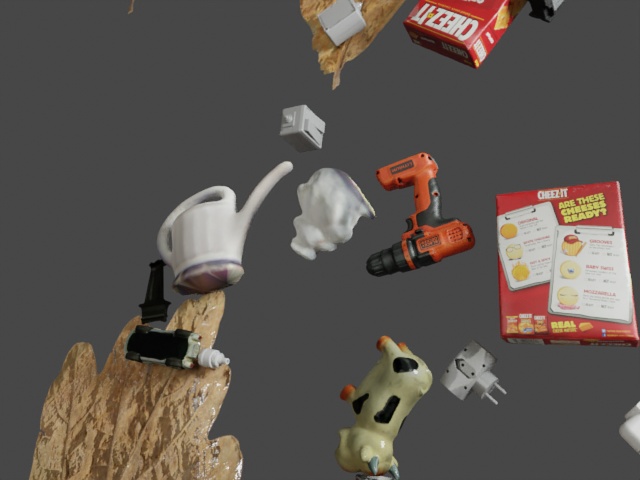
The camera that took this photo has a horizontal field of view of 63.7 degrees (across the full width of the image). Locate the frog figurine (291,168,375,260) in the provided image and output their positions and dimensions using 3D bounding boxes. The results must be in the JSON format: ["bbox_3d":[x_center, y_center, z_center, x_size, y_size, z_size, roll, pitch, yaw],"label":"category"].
[{"bbox_3d":[0.003,-0.046,0.923,0.159,0.121,0.139,-37,75,-1],"label":"frog figurine"}]

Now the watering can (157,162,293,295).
[{"bbox_3d":[-0.195,-0.017,1.031,0.345,0.103,0.229,-21,61,22],"label":"watering can"}]
